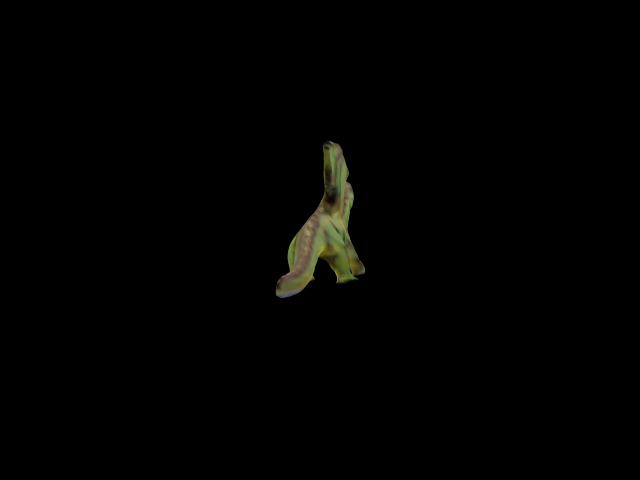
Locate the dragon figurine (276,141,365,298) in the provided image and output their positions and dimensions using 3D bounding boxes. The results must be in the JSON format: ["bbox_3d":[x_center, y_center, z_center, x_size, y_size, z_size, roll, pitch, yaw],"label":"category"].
[{"bbox_3d":[0.003,-0.043,0.850,0.122,0.243,0.410,0,0,12],"label":"dragon figurine"}]
